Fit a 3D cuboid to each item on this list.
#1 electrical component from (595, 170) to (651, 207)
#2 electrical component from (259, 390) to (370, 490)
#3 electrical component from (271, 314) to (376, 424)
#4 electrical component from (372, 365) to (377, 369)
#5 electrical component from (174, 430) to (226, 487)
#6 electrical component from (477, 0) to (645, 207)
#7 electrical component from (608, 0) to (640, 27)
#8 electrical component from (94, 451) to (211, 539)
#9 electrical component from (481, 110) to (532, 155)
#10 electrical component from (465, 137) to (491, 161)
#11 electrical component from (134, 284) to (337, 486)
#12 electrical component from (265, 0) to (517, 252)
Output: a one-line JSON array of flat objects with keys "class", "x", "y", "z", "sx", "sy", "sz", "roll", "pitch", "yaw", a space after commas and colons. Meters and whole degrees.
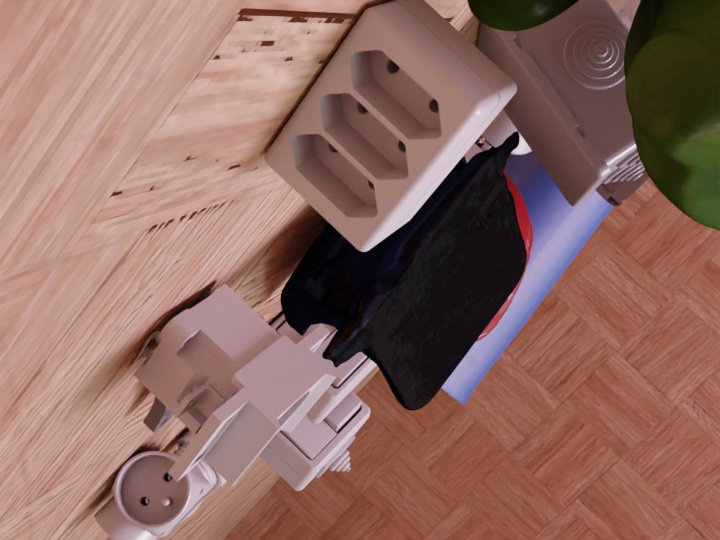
[{"class": "electrical component", "x": 0.185, "y": -0.114, "z": 0.806, "sx": 0.057, "sy": 0.113, "sz": 0.078, "roll": -41, "pitch": 172, "yaw": -20}, {"class": "electrical component", "x": -0.040, "y": 0.098, "z": 0.722, "sx": 0.062, "sy": 0.096, "sz": 0.061, "roll": -43, "pitch": 172, "yaw": -29}, {"class": "electrical component", "x": -0.013, "y": 0.039, "z": 0.684, "sx": 0.096, "sy": 0.062, "sz": 0.061, "roll": -43, "pitch": 173, "yaw": -28}, {"class": "electrical component", "x": -0.016, "y": 0.073, "z": 0.931, "sx": 0.047, "sy": 0.055, "sz": 0.055, "roll": -44, "pitch": 175, "yaw": 14}, {"class": "electrical component", "x": -0.106, "y": 0.127, "z": 0.712, "sx": 0.062, "sy": 0.043, "sz": 0.043, "roll": -42, "pitch": 172, "yaw": -30}, {"class": "electrical component", "x": 0.098, "y": -0.083, "z": 0.493, "sx": 0.048, "sy": 0.099, "sz": 0.099, "roll": -34, "pitch": 174, "yaw": 0}, {"class": "electrical component", "x": 0.191, "y": -0.164, "z": 0.686, "sx": 0.051, "sy": 0.080, "sz": 0.080, "roll": -42, "pitch": 175, "yaw": 12}, {"class": "electrical component", "x": -0.131, "y": 0.144, "z": 0.643, "sx": 0.079, "sy": 0.043, "sz": 0.077, "roll": -46, "pitch": 174, "yaw": -9}, {"class": "electrical component", "x": 0.094, "y": -0.099, "z": 0.606, "sx": 0.045, "sy": 0.045, "sz": 0.055, "roll": -41, "pitch": 171, "yaw": -45}, {"class": "electrical component", "x": 0.051, "y": -0.051, "z": 0.638, "sx": 0.063, "sy": 0.042, "sz": 0.081, "roll": -50, "pitch": 175, "yaw": 2}, {"class": "electrical component", "x": -0.053, "y": 0.044, "z": 0.437, "sx": 0.042, "sy": 0.064, "sz": 0.081, "roll": -53, "pitch": 171, "yaw": 35}, {"class": "electrical component", "x": 0.018, "y": -0.054, "z": 0.366, "sx": 0.065, "sy": 0.047, "sz": 0.077, "roll": -50, "pitch": 173, "yaw": 32}]
